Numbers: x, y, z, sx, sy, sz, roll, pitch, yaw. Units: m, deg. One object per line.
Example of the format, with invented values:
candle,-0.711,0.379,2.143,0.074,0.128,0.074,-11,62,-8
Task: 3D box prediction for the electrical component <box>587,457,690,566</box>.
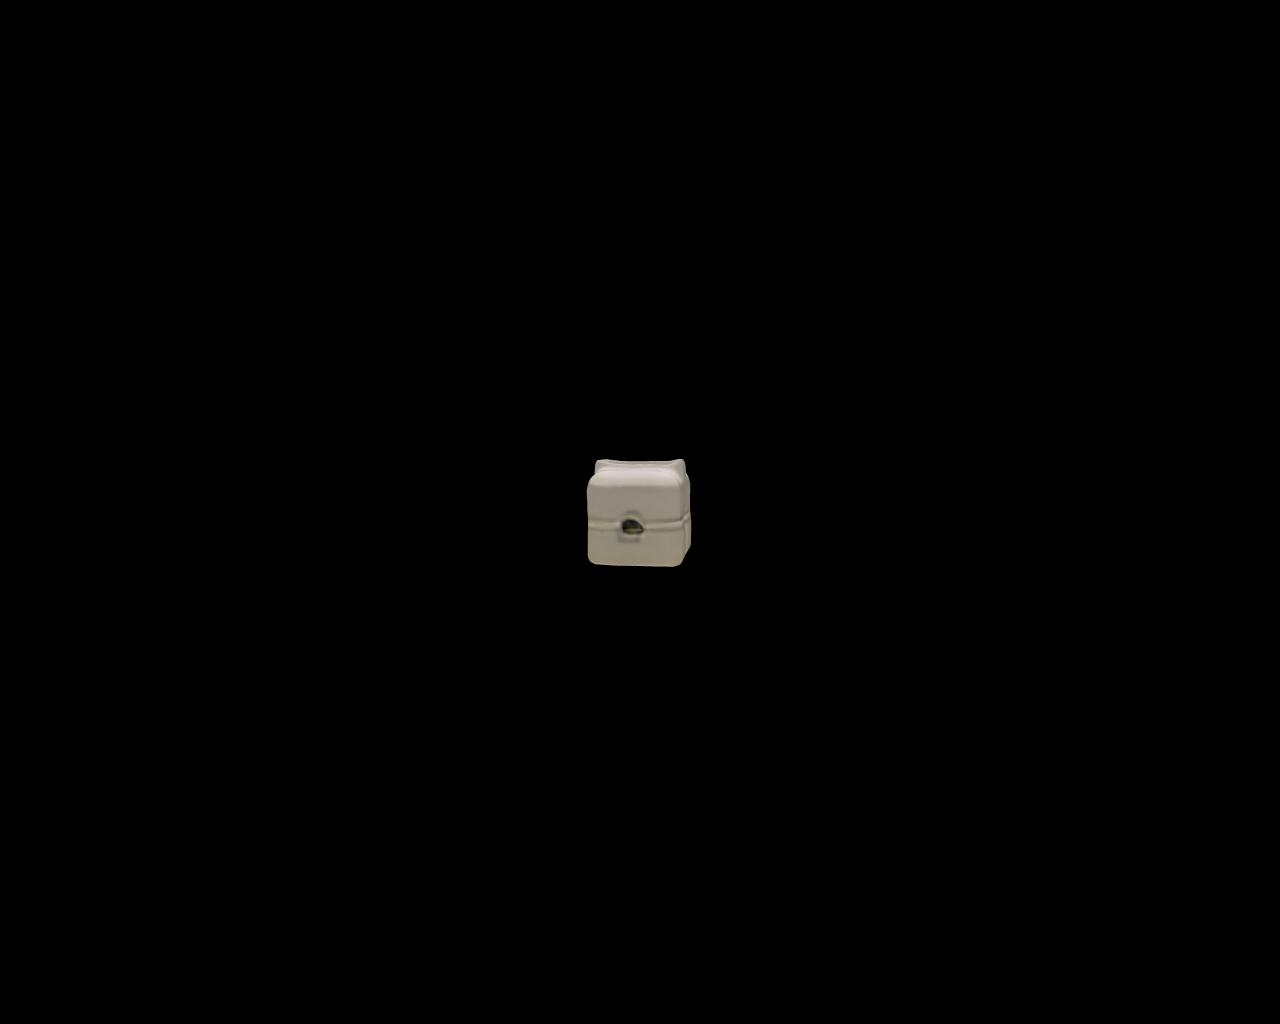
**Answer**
electrical component,0.001,-0.003,0.650,0.054,0.059,0.095,1,5,7
